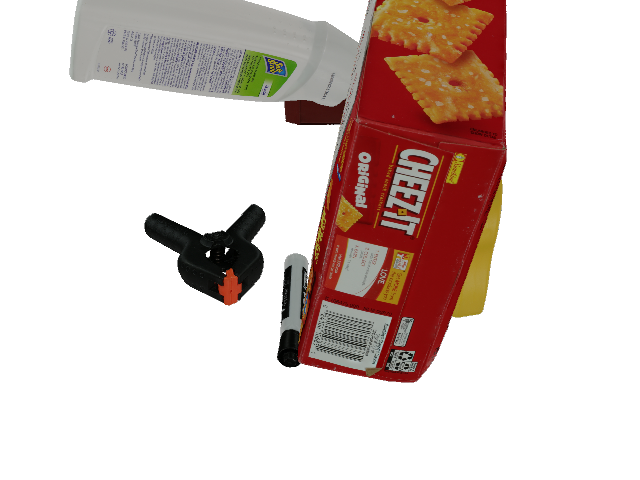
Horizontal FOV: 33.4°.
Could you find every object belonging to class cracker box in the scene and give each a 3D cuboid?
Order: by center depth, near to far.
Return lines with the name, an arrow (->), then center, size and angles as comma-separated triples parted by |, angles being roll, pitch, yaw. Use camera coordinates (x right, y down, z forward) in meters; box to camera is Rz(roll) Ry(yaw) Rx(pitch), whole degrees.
cracker box -> 0.047, -0.059, 0.551 | 0.072, 0.164, 0.213 | 12, 45, 0

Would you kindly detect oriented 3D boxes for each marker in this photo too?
marker -> -0.020, 0.052, 0.798 | 0.020, 0.020, 0.121 | 0, 35, 2

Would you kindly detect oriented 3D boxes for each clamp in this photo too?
clamp -> -0.090, 0.007, 1.014 | 0.120, 0.039, 0.172 | -15, 32, -18

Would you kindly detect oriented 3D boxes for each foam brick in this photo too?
foam brick -> 0.006, -0.148, 1.121 | 0.078, 0.051, 0.053 | -3, 12, -19

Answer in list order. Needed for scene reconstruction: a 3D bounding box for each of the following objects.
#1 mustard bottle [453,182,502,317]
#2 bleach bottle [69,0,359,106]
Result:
mustard bottle -> 0.145, -0.022, 1.078 | 0.058, 0.192, 0.096 | -6, 37, -14
bleach bottle -> -0.072, -0.152, 0.869 | 0.250, 0.068, 0.103 | 11, -29, -11
